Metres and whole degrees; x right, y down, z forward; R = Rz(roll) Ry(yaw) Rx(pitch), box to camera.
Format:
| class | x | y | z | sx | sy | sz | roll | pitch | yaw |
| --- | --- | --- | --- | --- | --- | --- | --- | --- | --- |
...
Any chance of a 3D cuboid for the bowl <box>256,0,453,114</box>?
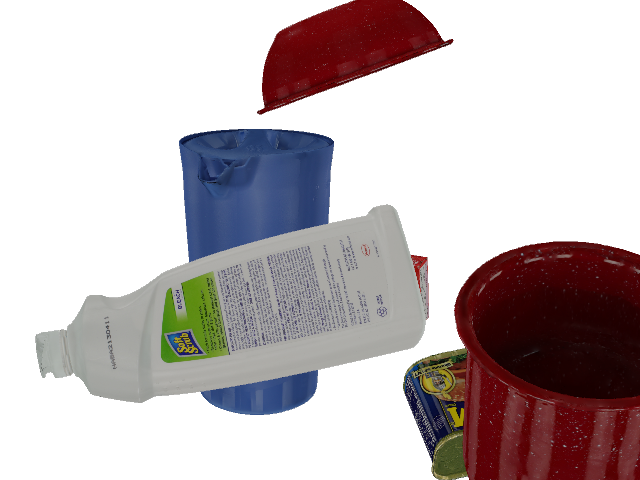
| class | x | y | z | sx | sy | sz | roll | pitch | yaw |
| --- | --- | --- | --- | --- | --- | --- | --- | --- | --- |
| bowl | 0.018 | -0.150 | 0.827 | 0.162 | 0.055 | 0.162 | -20 | 7 | 2 |

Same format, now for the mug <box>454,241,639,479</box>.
| class | x | y | z | sx | sy | sz | roll | pitch | yaw |
| --- | --- | --- | --- | --- | --- | --- | --- | --- | --- |
| mug | 0.109 | 0.061 | 0.408 | 0.117 | 0.081 | 0.093 | 7 | 38 | 13 |

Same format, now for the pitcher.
| class | x | y | z | sx | sy | sz | roll | pitch | yaw |
| --- | --- | --- | --- | --- | --- | --- | --- | --- | --- |
| pitcher | -0.051 | 0.022 | 0.954 | 0.149 | 0.243 | 0.145 | -5 | 17 | -20 |

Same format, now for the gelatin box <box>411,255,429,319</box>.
| class | x | y | z | sx | sy | sz | roll | pitch | yaw |
| --- | --- | --- | --- | --- | --- | --- | --- | --- | --- |
| gelatin box | 0.097 | 0.059 | 1.340 | 0.073 | 0.089 | 0.030 | 10 | 31 | 26 |

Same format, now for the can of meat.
| class | x | y | z | sx | sy | sz | roll | pitch | yaw |
| --- | --- | --- | --- | --- | --- | --- | --- | --- | --- |
| can of meat | 0.124 | 0.132 | 0.842 | 0.102 | 0.057 | 0.084 | -10 | 44 | -11 |

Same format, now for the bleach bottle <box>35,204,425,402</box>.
| class | x | y | z | sx | sy | sz | roll | pitch | yaw |
| --- | --- | --- | --- | --- | --- | --- | --- | --- | --- |
| bleach bottle | -0.063 | 0.047 | 0.715 | 0.250 | 0.102 | 0.068 | -10 | -23 | -10 |
